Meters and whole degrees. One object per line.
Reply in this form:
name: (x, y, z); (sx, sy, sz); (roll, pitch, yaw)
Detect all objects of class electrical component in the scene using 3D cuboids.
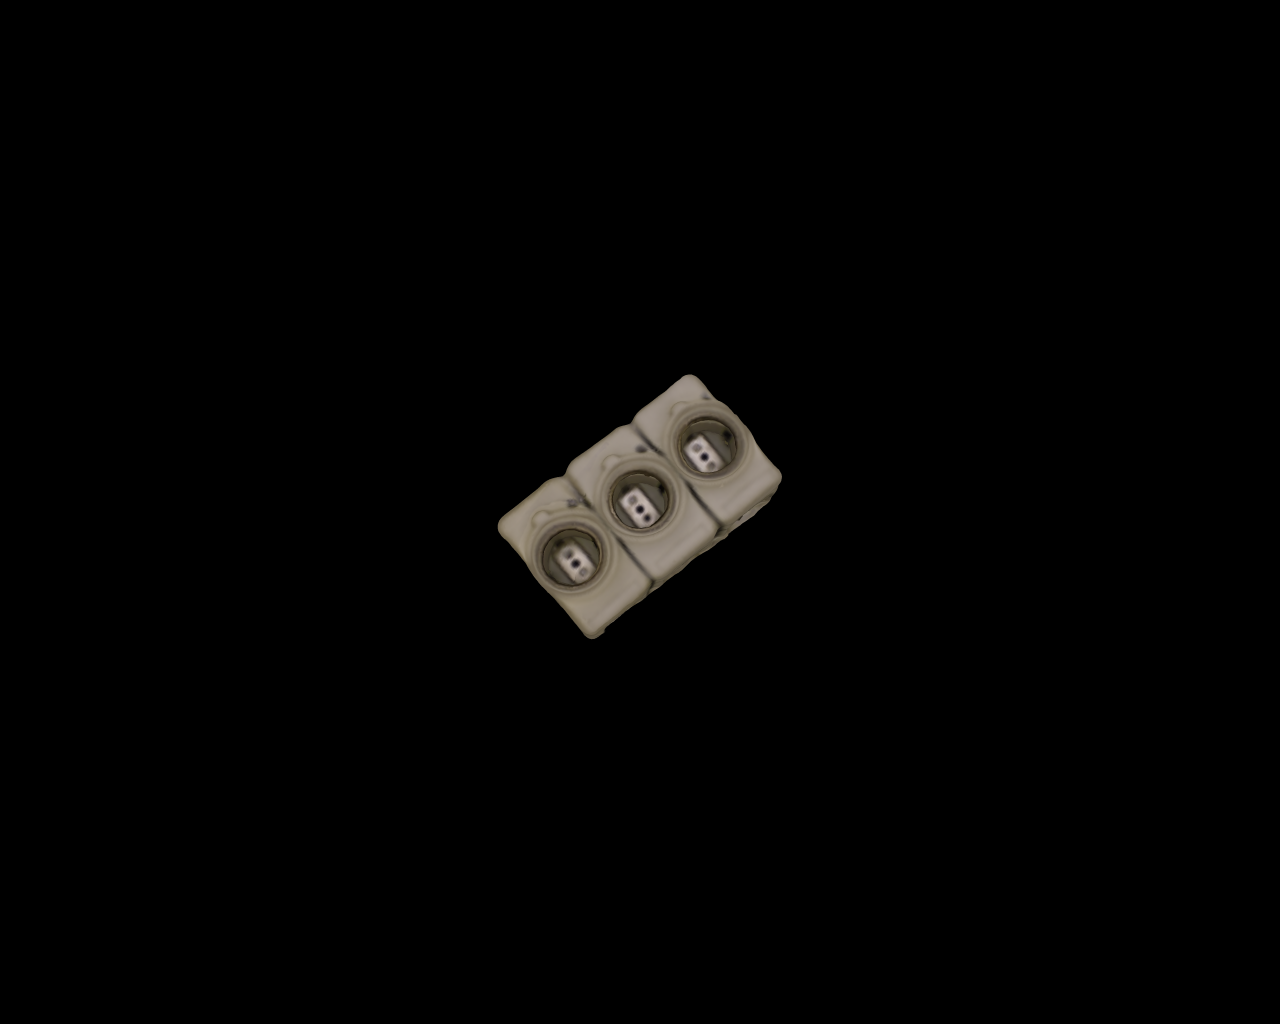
electrical component: (0.001, -0.003, 0.650); (0.150, 0.089, 0.061); (-38, -9, -7)
